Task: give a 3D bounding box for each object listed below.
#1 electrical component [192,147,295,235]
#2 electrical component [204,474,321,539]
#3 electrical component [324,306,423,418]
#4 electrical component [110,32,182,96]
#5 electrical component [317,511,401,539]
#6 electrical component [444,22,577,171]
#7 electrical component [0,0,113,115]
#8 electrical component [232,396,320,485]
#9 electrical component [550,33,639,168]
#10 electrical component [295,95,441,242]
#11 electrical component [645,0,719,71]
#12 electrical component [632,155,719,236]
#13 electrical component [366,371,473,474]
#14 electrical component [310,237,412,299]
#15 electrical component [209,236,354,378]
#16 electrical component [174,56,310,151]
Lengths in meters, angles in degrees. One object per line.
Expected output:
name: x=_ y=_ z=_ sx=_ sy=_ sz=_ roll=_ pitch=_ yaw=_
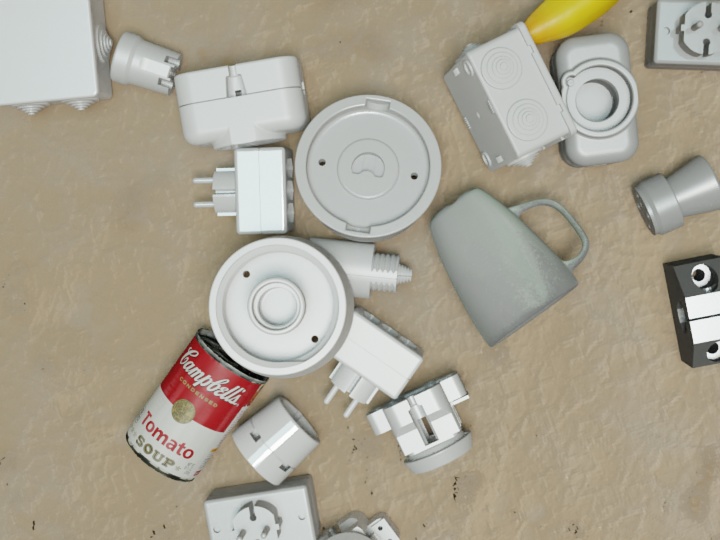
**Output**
electrical component: x=-0.092 y=-0.061 z=0.837 sx=0.077 sy=0.047 sz=0.065 roll=-1 pitch=94 yaw=4
electrical component: x=-0.079 y=0.197 z=0.839 sx=0.083 sy=0.076 sz=0.047 roll=-10 pitch=93 yaw=5
electrical component: x=0.002 y=0.079 z=0.840 sx=0.066 sy=0.047 sz=0.076 roll=35 pitch=95 yaw=1
electrical component: x=-0.166 y=-0.160 z=0.840 sx=0.046 sy=0.040 sz=0.040 roll=18 pitch=95 yaw=-3
electrical component: x=-0.006 y=0.229 z=0.846 sx=0.078 sy=0.057 sz=0.058 roll=-36 pitch=91 yaw=6
electrical component: x=0.107 y=-0.124 z=0.794 sx=0.048 sy=0.100 sz=0.099 roll=-27 pitch=92 yaw=-7
electrical component: x=-0.244 y=-0.173 z=0.839 sx=0.100 sy=0.048 sz=0.099 roll=-4 pitch=93 yaw=5
electrical component: x=-0.065 y=0.133 z=0.846 sx=0.047 sy=0.055 sz=0.055 roll=-42 pitch=90 yaw=2
electrical component: x=0.176 y=-0.126 z=0.807 sx=0.054 sy=0.059 sz=0.095 roll=-7 pitch=93 yaw=5
electrical component: x=0.006 y=-0.072 z=0.819 sx=0.108 sy=0.060 sz=0.108 roll=0 pitch=81 yaw=1
electrical component: x=0.250 y=-0.174 z=0.789 sx=0.066 sy=0.077 sz=0.047 roll=3 pitch=94 yaw=4
electrical component: x=0.241 y=-0.056 z=0.814 sx=0.055 sy=0.045 sz=0.045 roll=-24 pitch=92 yaw=6
electrical component: x=0.053 y=0.121 z=0.835 sx=0.078 sy=0.058 sz=0.057 roll=-26 pitch=89 yaw=5
electrical component: x=0.000 y=0.000 z=0.836 sx=0.081 sy=0.043 sz=0.043 roll=6 pitch=94 yaw=4
electrical component: x=-0.059 y=0.027 z=0.782 sx=0.108 sy=0.060 sz=0.108 roll=0 pitch=88 yaw=1
electrical component: x=-0.089 y=-0.126 z=0.829 sx=0.095 sy=0.054 sz=0.059 roll=-9 pitch=93 yaw=5
